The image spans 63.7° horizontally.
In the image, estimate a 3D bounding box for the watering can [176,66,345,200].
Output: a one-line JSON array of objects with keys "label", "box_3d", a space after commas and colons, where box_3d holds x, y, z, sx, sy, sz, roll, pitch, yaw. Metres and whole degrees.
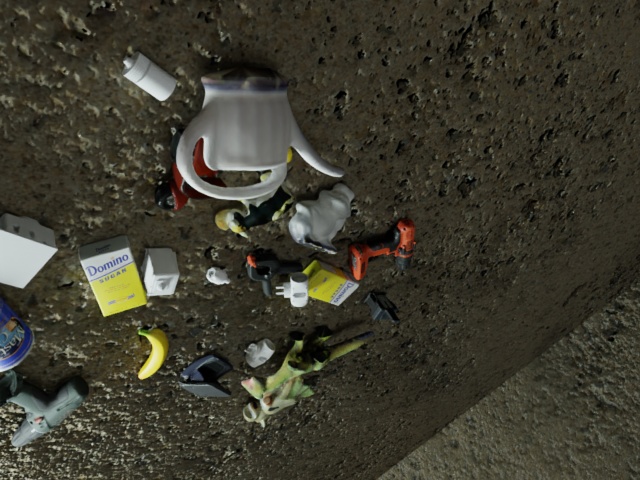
[{"label": "watering can", "box_3d": [-0.090, -0.189, 0.912, 0.350, 0.105, 0.221, -12, 111, -38]}]

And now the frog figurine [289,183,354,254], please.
[{"label": "frog figurine", "box_3d": [0.004, -0.059, 1.171, 0.136, 0.123, 0.160, 22, 81, -35]}]

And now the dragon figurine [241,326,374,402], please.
[{"label": "dragon figurine", "box_3d": [-0.032, 0.390, 1.552, 0.411, 0.125, 0.237, -2, 129, -29]}]
